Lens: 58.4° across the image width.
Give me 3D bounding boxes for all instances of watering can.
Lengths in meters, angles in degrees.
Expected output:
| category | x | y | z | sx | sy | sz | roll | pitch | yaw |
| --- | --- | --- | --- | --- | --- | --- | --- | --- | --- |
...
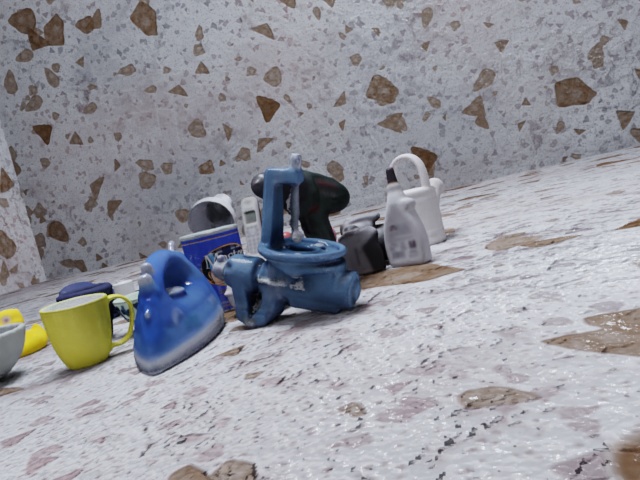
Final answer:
| category | x | y | z | sx | sy | sz | roll | pitch | yaw |
| --- | --- | --- | --- | --- | --- | --- | --- | --- | --- |
| watering can | 0.200 | -0.087 | 1.210 | 0.100 | 0.194 | 0.173 | -11 | 6 | 28 |

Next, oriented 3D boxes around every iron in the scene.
| category | x | y | z | sx | sy | sz | roll | pitch | yaw |
| --- | --- | --- | --- | --- | --- | --- | --- | --- | --- |
| iron | -0.211 | 0.079 | 0.788 | 0.118 | 0.141 | 0.258 | -14 | 5 | -2 |

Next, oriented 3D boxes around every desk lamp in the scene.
| category | x | y | z | sx | sy | sz | roll | pitch | yaw |
| --- | --- | --- | --- | --- | --- | --- | --- | --- | --- |
| desk lamp | -0.256 | -0.016 | 1.520 | 0.118 | 0.213 | 0.203 | -13 | 5 | 6 |

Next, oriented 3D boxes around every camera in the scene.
| category | x | y | z | sx | sy | sz | roll | pitch | yaw |
| --- | --- | --- | --- | --- | --- | --- | --- | --- | --- |
| camera | 0.109 | -0.002 | 1.057 | 0.136 | 0.101 | 0.143 | -12 | 5 | 10 |

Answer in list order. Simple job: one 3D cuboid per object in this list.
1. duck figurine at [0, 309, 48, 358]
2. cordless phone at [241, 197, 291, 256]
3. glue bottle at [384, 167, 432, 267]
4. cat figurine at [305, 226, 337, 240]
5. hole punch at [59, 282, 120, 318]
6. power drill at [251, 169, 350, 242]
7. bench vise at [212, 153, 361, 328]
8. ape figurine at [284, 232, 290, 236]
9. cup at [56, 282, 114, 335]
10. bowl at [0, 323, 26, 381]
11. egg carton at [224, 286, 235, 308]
| category | x | y | z | sx | sy | sz | roll | pitch | yaw |
| --- | --- | --- | --- | --- | --- | --- | --- | --- | --- |
| duck figurine | -0.546 | 0.165 | 1.029 | 0.077 | 0.086 | 0.105 | -11 | 6 | 24 |
| cordless phone | -0.133 | -0.026 | 1.470 | 0.147 | 0.185 | 0.094 | -12 | 6 | 18 |
| glue bottle | 0.141 | -0.041 | 0.995 | 0.077 | 0.173 | 0.037 | -9 | 7 | 38 |
| cat figurine | 0.011 | 0.004 | 1.148 | 0.067 | 0.118 | 0.128 | -12 | 6 | 20 |
| hole punch | -0.480 | 0.129 | 1.219 | 0.101 | 0.091 | 0.109 | -12 | 5 | 13 |
| power drill | -0.014 | -0.015 | 0.918 | 0.075 | 0.208 | 0.230 | -10 | 6 | 30 |
| bench vise | -0.064 | 0.004 | 0.776 | 0.207 | 0.220 | 0.121 | -13 | 5 | 6 |
| ape figurine | -0.066 | 0.027 | 1.242 | 0.076 | 0.092 | 0.078 | -9 | 7 | 40 |
| cup | -0.395 | 0.128 | 0.990 | 0.092 | 0.095 | 0.117 | -15 | 6 | -19 |
| bowl | -0.509 | 0.180 | 0.831 | 0.167 | 0.075 | 0.167 | -13 | 5 | 2 |
| egg carton | -0.079 | 0.070 | 0.937 | 0.107 | 0.069 | 0.151 | -11 | 6 | 28 |
